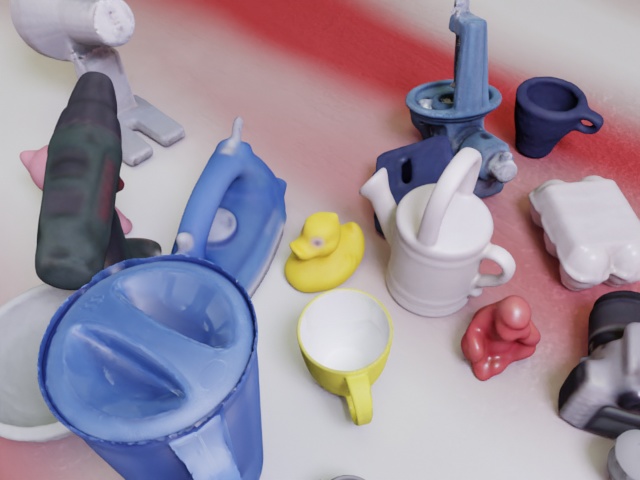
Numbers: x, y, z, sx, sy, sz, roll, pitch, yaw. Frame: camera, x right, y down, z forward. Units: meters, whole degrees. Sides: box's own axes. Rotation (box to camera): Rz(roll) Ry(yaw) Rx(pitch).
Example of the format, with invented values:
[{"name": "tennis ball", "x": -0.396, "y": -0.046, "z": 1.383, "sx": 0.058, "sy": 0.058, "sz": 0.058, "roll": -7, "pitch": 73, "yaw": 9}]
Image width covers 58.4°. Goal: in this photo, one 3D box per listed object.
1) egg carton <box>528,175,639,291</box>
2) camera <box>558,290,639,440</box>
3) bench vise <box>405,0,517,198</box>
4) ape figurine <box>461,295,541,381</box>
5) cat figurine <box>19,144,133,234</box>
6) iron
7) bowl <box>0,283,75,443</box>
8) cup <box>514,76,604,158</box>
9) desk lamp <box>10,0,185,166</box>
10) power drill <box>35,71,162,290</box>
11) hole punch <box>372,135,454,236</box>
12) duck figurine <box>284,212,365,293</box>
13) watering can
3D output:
[{"name": "egg carton", "x": 0.314, "y": -0.011, "z": 0.674, "sx": 0.107, "sy": 0.069, "sz": 0.150, "roll": -6, "pitch": 51, "yaw": -5}, {"name": "camera", "x": 0.315, "y": 0.117, "z": 0.548, "sx": 0.143, "sy": 0.101, "sz": 0.137, "roll": 13, "pitch": 52, "yaw": 10}, {"name": "bench vise", "x": 0.193, "y": -0.172, "z": 0.708, "sx": 0.122, "sy": 0.220, "sz": 0.206, "roll": -30, "pitch": 56, "yaw": -22}, {"name": "ape figurine", "x": 0.185, "y": 0.090, "z": 0.575, "sx": 0.077, "sy": 0.092, "sz": 0.076, "roll": 7, "pitch": 51, "yaw": 6}, {"name": "cat figurine", "x": -0.294, "y": -0.065, "z": 0.684, "sx": 0.127, "sy": 0.118, "sz": 0.067, "roll": 34, "pitch": 58, "yaw": 25}, {"name": "iron", "x": -0.117, "y": -0.009, "z": 0.623, "sx": 0.118, "sy": 0.141, "sz": 0.258, "roll": 10, "pitch": 51, "yaw": 8}, {"name": "bowl", "x": -0.246, "y": 0.124, "z": 0.556, "sx": 0.167, "sy": 0.075, "sz": 0.167, "roll": 0, "pitch": 50, "yaw": 0}, {"name": "cup", "x": 0.314, "y": -0.154, "z": 0.776, "sx": 0.117, "sy": 0.095, "sz": 0.092, "roll": 31, "pitch": 57, "yaw": 23}, {"name": "desk lamp", "x": -0.294, "y": -0.243, "z": 0.769, "sx": 0.202, "sy": 0.214, "sz": 0.118, "roll": 33, "pitch": 58, "yaw": 24}, {"name": "power drill", "x": -0.226, "y": -0.027, "z": 0.594, "sx": 0.075, "sy": 0.208, "sz": 0.229, "roll": -4, "pitch": 50, "yaw": -3}, {"name": "hole punch", "x": 0.113, "y": -0.070, "z": 0.707, "sx": 0.101, "sy": 0.091, "sz": 0.108, "roll": 1, "pitch": 50, "yaw": 1}, {"name": "duck figurine", "x": 0.006, "y": 0.002, "z": 0.651, "sx": 0.105, "sy": 0.086, "sz": 0.077, "roll": -31, "pitch": 57, "yaw": -23}, {"name": "watering can", "x": 0.119, "y": -0.014, "z": 0.595, "sx": 0.172, "sy": 0.194, "sz": 0.101, "roll": 12, "pitch": 51, "yaw": 10}]
